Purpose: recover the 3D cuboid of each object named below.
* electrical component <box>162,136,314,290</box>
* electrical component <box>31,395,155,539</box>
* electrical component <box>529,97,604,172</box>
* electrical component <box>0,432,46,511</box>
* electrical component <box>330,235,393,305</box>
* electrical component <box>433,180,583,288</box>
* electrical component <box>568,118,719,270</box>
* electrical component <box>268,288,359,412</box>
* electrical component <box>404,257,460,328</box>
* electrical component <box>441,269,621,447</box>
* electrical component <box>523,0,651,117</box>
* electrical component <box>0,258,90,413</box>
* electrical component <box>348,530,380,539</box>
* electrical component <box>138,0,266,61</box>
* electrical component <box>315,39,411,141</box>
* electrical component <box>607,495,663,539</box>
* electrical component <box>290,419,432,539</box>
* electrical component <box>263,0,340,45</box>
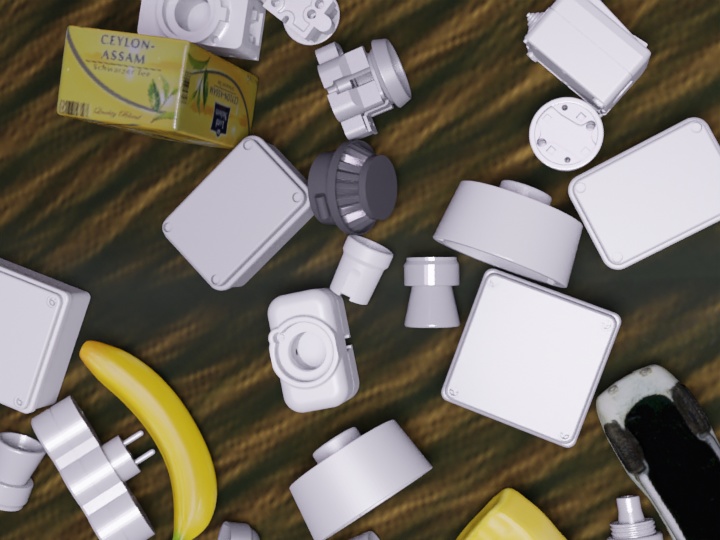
[{"bbox_3d":[-0.096,-0.046,0.883,0.113,0.057,0.078,-44,82,9],"label":"electrical component"},{"bbox_3d":[-0.211,0.165,0.911,0.074,0.052,0.138,-32,84,-12],"label":"electrical component"},{"bbox_3d":[0.160,-0.103,0.835,0.055,0.047,0.055,0,90,11],"label":"electrical component"},{"bbox_3d":[-0.303,0.174,0.932,0.045,0.045,0.055,23,95,10],"label":"electrical component"},{"bbox_3d":[0.000,0.000,0.873,0.040,0.040,0.046,26,101,10],"label":"electrical component"},{"bbox_3d":[0.116,-0.033,0.817,0.108,0.108,0.060,21,89,11],"label":"electrical component"},{"bbox_3d":[0.224,-0.057,0.818,0.113,0.057,0.078,-28,85,10],"label":"electrical component"},{"bbox_3d":[-0.038,0.064,0.871,0.054,0.059,0.095,-12,88,11],"label":"electrical component"},{"bbox_3d":[0.057,0.018,0.858,0.045,0.045,0.055,-1,90,11],"label":"electrical component"},{"bbox_3d":[0.133,0.066,0.837,0.109,0.056,0.108,21,95,11],"label":"electrical component"},{"bbox_3d":[0.171,-0.173,0.825,0.096,0.062,0.061,42,98,8],"label":"electrical component"},{"bbox_3d":[-0.304,0.052,0.926,0.109,0.056,0.108,20,94,11],"label":"electrical component"},{"bbox_3d":[-0.010,0.263,0.874,0.077,0.044,0.079,-26,85,11],"label":"electrical component"},{"bbox_3d":[-0.123,-0.256,0.884,0.089,0.062,0.150,9,92,11],"label":"electrical component"},{"bbox_3d":[0.005,-0.150,0.862,0.057,0.058,0.078,-21,86,14],"label":"electrical component"},{"bbox_3d":[0.212,0.206,0.830,0.048,0.048,0.062,-9,82,11],"label":"electrical component"},{"bbox_3d":[-0.004,0.159,0.843,0.108,0.108,0.060,-36,78,10],"label":"electrical component"},{"bbox_3d":[-0.044,-0.209,0.871,0.066,0.055,0.048,39,98,9],"label":"electrical component"}]
